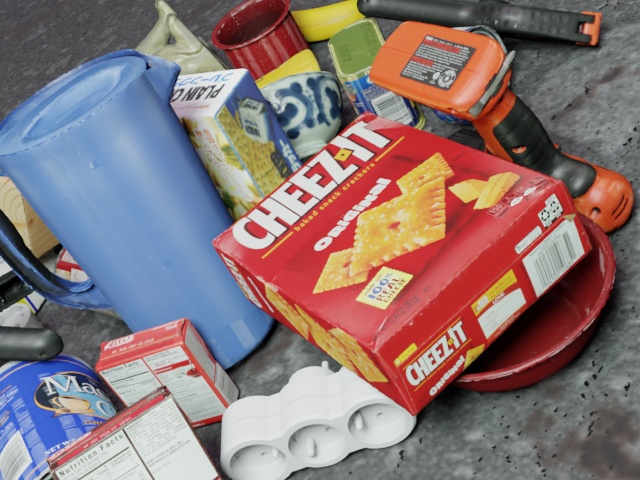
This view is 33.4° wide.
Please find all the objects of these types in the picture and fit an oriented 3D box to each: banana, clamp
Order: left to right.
[{"bbox_3d":[-0.276,0.074,0.796,0.171,0.039,0.120,-21,28,-23],"label":"clamp"},{"bbox_3d":[-0.021,-0.249,1.219,0.198,0.037,0.069,2,30,36],"label":"banana"},{"bbox_3d":[0.158,-0.204,0.995,0.210,0.036,0.164,10,9,22],"label":"clamp"}]

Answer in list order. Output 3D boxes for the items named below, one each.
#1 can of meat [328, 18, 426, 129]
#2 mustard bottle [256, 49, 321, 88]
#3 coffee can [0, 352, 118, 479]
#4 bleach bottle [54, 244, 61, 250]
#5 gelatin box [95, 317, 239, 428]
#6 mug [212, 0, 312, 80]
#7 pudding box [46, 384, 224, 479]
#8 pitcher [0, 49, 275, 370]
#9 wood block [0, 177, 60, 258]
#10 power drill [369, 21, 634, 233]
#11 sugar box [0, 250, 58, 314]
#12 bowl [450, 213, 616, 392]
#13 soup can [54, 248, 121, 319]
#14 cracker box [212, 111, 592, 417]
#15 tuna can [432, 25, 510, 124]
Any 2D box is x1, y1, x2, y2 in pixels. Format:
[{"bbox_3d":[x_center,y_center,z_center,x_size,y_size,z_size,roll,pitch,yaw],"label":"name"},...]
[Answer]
[{"bbox_3d":[0.051,-0.148,0.996,0.057,0.084,0.102,-25,35,8],"label":"can of meat"},{"bbox_3d":[-0.080,-0.123,1.078,0.191,0.058,0.096,-28,15,5],"label":"mustard bottle"},{"bbox_3d":[-0.186,0.157,0.770,0.102,0.102,0.140,-37,35,-10],"label":"coffee can"},{"bbox_3d":[-0.347,-0.026,1.154,0.251,0.068,0.102,5,44,35],"label":"bleach bottle"},{"bbox_3d":[-0.112,0.104,0.795,0.073,0.089,0.030,-18,36,17],"label":"gelatin box"},{"bbox_3d":[-0.057,-0.212,1.152,0.093,0.081,0.117,-22,38,14],"label":"mug"},{"bbox_3d":[-0.109,0.164,0.688,0.090,0.113,0.039,-31,10,-13],"label":"pudding box"},{"bbox_3d":[-0.141,-0.007,0.813,0.149,0.242,0.144,-3,38,40],"label":"pitcher"},{"bbox_3d":[-0.251,-0.077,1.062,0.091,0.090,0.205,22,42,23],"label":"wood block"},{"bbox_3d":[0.120,-0.082,0.779,0.185,0.187,0.057,25,82,49],"label":"power drill"},{"bbox_3d":[-0.325,0.077,1.023,0.093,0.048,0.176,-6,38,30],"label":"sugar box"},{"bbox_3d":[0.125,0.049,0.721,0.162,0.055,0.162,-20,36,15],"label":"bowl"},{"bbox_3d":[-0.180,0.034,0.950,0.102,0.068,0.068,11,52,43],"label":"soup can"},{"bbox_3d":[0.046,0.003,0.724,0.164,0.072,0.214,-41,35,-15],"label":"cracker box"},{"bbox_3d":[0.128,-0.144,0.933,0.034,0.086,0.086,7,49,44],"label":"tuna can"}]
